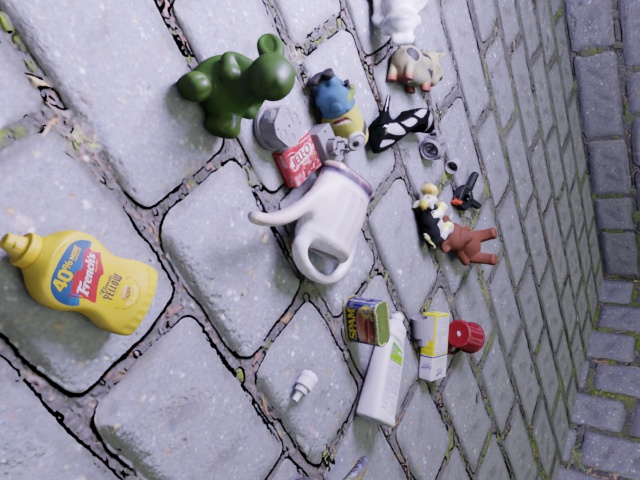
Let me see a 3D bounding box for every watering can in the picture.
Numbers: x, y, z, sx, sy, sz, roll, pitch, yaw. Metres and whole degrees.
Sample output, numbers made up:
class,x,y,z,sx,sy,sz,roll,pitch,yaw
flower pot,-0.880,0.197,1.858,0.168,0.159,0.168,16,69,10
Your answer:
class,x,y,z,sx,sy,sz,roll,pitch,yaw
watering can,0.003,-0.048,0.947,0.342,0.104,0.227,43,63,-55

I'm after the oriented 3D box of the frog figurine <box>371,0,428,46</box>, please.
class,x,y,z,sx,sy,sz,roll,pitch,yaw
frog figurine,0.182,-0.514,1.151,0.159,0.137,0.123,65,14,-3

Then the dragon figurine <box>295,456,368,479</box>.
class,x,y,z,sx,sy,sz,roll,pitch,yaw
dragon figurine,-0.039,0.589,0.951,0.412,0.123,0.239,-10,116,-49
